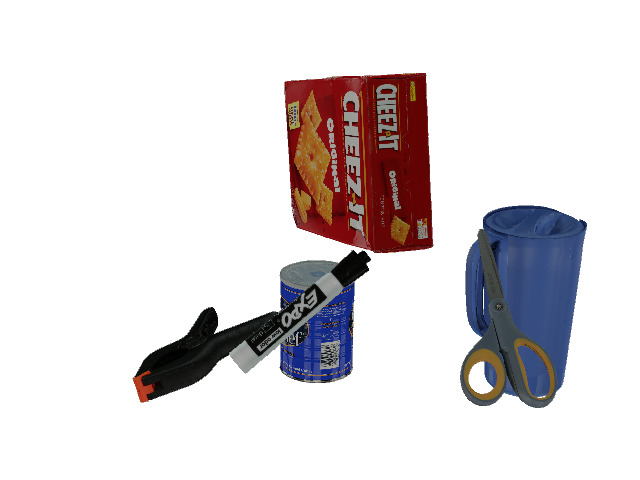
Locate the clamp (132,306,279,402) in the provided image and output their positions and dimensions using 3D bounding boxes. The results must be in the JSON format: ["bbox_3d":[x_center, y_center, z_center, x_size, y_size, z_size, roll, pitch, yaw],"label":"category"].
[{"bbox_3d":[-0.119,0.114,1.111,0.120,0.039,0.171,-11,20,37],"label":"clamp"}]

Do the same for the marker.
[{"bbox_3d":[-0.013,0.049,0.759,0.121,0.020,0.020,-40,4,-4],"label":"marker"}]

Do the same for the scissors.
[{"bbox_3d":[0.156,0.078,1.021,0.096,0.202,0.016,-19,-35,-8],"label":"scissors"}]

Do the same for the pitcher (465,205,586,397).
[{"bbox_3d":[0.270,0.084,1.423,0.149,0.243,0.145,4,20,11],"label":"pitcher"}]

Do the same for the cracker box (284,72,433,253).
[{"bbox_3d":[0.032,-0.082,1.068,0.072,0.164,0.214,-7,10,-20],"label":"cracker box"}]

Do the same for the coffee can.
[{"bbox_3d":[-0.005,0.109,1.459,0.103,0.140,0.103,1,19,0],"label":"coffee can"}]
